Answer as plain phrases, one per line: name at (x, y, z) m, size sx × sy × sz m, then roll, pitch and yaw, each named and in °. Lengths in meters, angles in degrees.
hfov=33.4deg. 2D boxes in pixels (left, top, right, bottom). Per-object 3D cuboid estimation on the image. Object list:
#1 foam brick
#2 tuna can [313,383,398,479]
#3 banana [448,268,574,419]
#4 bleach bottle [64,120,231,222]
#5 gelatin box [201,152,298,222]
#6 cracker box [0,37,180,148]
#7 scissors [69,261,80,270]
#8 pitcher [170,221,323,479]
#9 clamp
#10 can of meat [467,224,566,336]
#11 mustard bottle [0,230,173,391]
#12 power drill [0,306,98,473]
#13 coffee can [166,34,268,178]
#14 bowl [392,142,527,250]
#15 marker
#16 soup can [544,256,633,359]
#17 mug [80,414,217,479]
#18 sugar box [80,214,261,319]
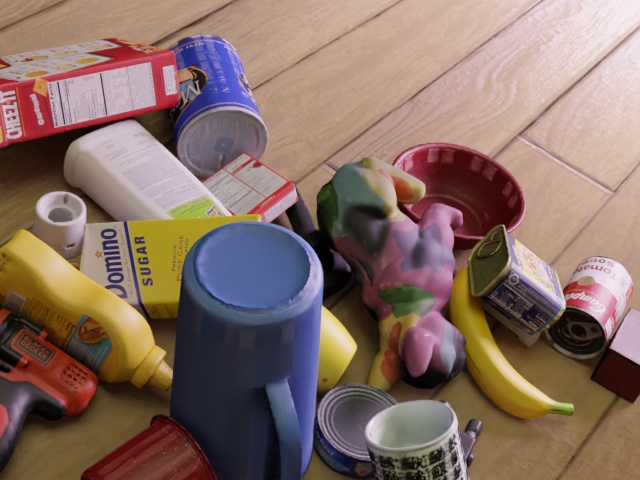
foam brick at (0.328, 0.120, 1.123) m, size 0.053 × 0.051 × 0.078 m, roll 30°, pitch 45°, yaw 15°
tuna can at (0.036, 0.177, 0.992) m, size 0.086 × 0.034 × 0.086 m, roll 8°, pitch 44°, yaw -8°
banana at (0.175, 0.112, 1.094) m, size 0.069 × 0.037 × 0.198 m, roll -11°, pitch 54°, yaw -32°
bleach bottle at (-0.154, -0.023, 1.118) m, size 0.102 × 0.068 × 0.251 m, roll -30°, pitch 62°, yaw -37°
gelatin box at (-0.080, -0.050, 1.166) m, size 0.073 × 0.030 × 0.089 m, roll -39°, pitch 51°, yaw -22°
cracker box at (-0.285, -0.167, 1.176) m, size 0.213 × 0.072 × 0.164 m, roll -18°, pitch 24°, yaw -30°
scissors at (-0.298, 0.075, 1.008) m, size 0.096 × 0.016 × 0.201 m, roll 31°, pitch 45°, yaw 11°
pitcher at (-0.056, 0.110, 0.880) m, size 0.149 × 0.243 × 0.144 m, roll 20°, pitch 47°, yaw 12°
clamp at (-0.008, 0.001, 1.153) m, size 0.120 × 0.039 × 0.171 m, roll 20°, pitch 39°, yaw 6°
can of meat at (0.206, 0.043, 1.120) m, size 0.084 × 0.057 × 0.102 m, roll 36°, pitch 24°, yaw -14°
mustard bottle at (-0.212, 0.076, 0.969) m, size 0.191 × 0.096 × 0.058 m, roll 35°, pitch 45°, yaw -1°
power drill at (-0.302, 0.134, 0.894) m, size 0.184 × 0.057 × 0.187 m, roll 33°, pitch 47°, yaw -5°
coffee can at (-0.126, -0.154, 1.229) m, size 0.102 × 0.103 × 0.140 m, roll -3°, pitch 47°, yaw -20°
bowl at (0.152, -0.040, 1.229) m, size 0.162 × 0.055 × 0.162 m, roll 8°, pitch 44°, yaw -8°
marker at (0.184, 0.071, 1.152) m, size 0.121 × 0.020 × 0.020 m, roll 39°, pitch 48°, yaw 22°
soup can at (0.290, 0.071, 1.149) m, size 0.068 × 0.069 × 0.102 m, roll 30°, pitch 45°, yaw 14°
mug at (-0.134, 0.211, 0.870) m, size 0.081 × 0.093 × 0.117 m, roll -31°, pitch 63°, yaw -33°
sugar box at (-0.143, 0.027, 1.035) m, size 0.176 × 0.048 × 0.093 m, roll -3°, pitch 62°, yaw 1°
